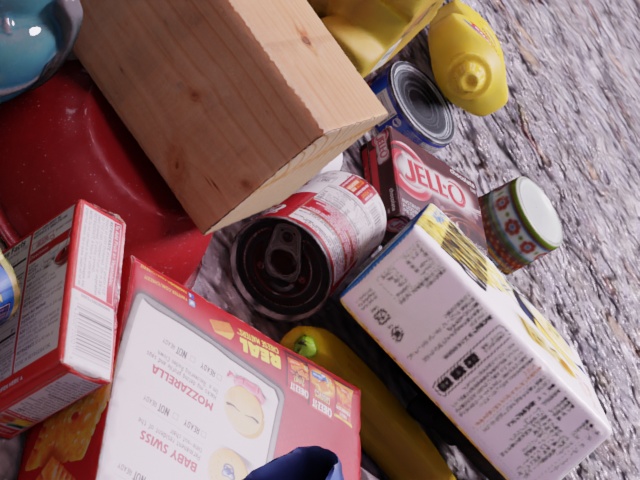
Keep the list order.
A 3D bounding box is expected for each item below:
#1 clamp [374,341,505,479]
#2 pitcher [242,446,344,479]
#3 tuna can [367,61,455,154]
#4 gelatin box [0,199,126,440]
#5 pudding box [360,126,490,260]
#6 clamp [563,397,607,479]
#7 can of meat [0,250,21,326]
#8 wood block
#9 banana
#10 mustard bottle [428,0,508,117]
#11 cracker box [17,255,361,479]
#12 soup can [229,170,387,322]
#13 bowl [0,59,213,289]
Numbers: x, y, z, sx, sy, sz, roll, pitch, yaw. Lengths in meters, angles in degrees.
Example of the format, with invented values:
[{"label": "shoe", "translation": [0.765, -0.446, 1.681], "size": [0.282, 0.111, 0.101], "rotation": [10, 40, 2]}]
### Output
[{"label": "clamp", "translation": [0.090, 0.112, 0.739], "size": [0.171, 0.039, 0.120], "rotation": [47, 14, -40]}, {"label": "pitcher", "translation": [0.032, 0.188, 0.410], "size": [0.242, 0.149, 0.145], "rotation": [27, 32, -44]}, {"label": "tuna can", "translation": [0.077, -0.110, 0.916], "size": [0.086, 0.034, 0.086], "rotation": [31, 42, -33]}, {"label": "gelatin box", "translation": [-0.123, 0.035, 0.482], "size": [0.030, 0.073, 0.089], "rotation": [32, 41, -38]}, {"label": "pudding box", "translation": [0.084, -0.026, 0.851], "size": [0.113, 0.039, 0.090], "rotation": [30, 42, -38]}, {"label": "clamp", "translation": [0.162, 0.105, 0.857], "size": [0.210, 0.036, 0.164], "rotation": [58, 32, -2]}, {"label": "can of meat", "translation": [-0.183, 0.009, 0.436], "size": [0.102, 0.058, 0.083], "rotation": [59, 30, -2]}, {"label": "wood block", "translation": [-0.070, -0.118, 0.559], "size": [0.206, 0.090, 0.090], "rotation": [54, 27, 4]}, {"label": "banana", "translation": [0.029, 0.110, 0.656], "size": [0.197, 0.037, 0.069], "rotation": [48, 12, -32]}, {"label": "mustard bottle", "translation": [0.135, -0.162, 0.969], "size": [0.096, 0.058, 0.191], "rotation": [58, 17, -12]}, {"label": "cracker box", "translation": [-0.059, 0.138, 0.493], "size": [0.164, 0.072, 0.213], "rotation": [34, 41, -33]}, {"label": "soup can", "translation": [-0.004, 0.001, 0.679], "size": [0.068, 0.069, 0.102], "rotation": [57, 32, -5]}, {"label": "bowl", "translation": [-0.107, -0.040, 0.582], "size": [0.162, 0.055, 0.162], "rotation": [34, 40, -35]}]
